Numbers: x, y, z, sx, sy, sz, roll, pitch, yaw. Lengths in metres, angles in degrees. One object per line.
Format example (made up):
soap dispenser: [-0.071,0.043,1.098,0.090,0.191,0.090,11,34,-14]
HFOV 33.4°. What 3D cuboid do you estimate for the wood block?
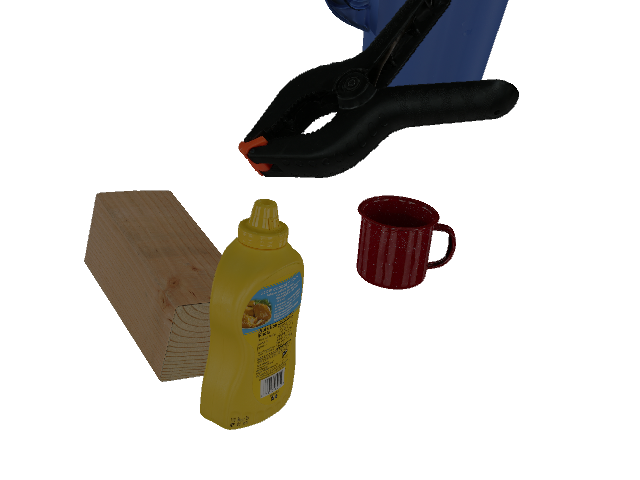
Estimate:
wood block: [-0.157,0.039,1.085,0.090,0.091,0.206,-4,34,-34]

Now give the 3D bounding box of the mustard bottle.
mustard bottle: [-0.054,0.057,0.891,0.058,0.192,0.096,22,28,32]

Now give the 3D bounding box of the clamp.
clamp: [0.034,-0.083,0.652,0.171,0.120,0.039,-36,-46,5]

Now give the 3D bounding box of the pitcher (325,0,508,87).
pitcher: [0.087,-0.215,0.870,0.149,0.144,0.243,27,-34,15]

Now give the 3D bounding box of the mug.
mug: [0.097,0.004,1.227,0.117,0.081,0.093,3,25,-5]
